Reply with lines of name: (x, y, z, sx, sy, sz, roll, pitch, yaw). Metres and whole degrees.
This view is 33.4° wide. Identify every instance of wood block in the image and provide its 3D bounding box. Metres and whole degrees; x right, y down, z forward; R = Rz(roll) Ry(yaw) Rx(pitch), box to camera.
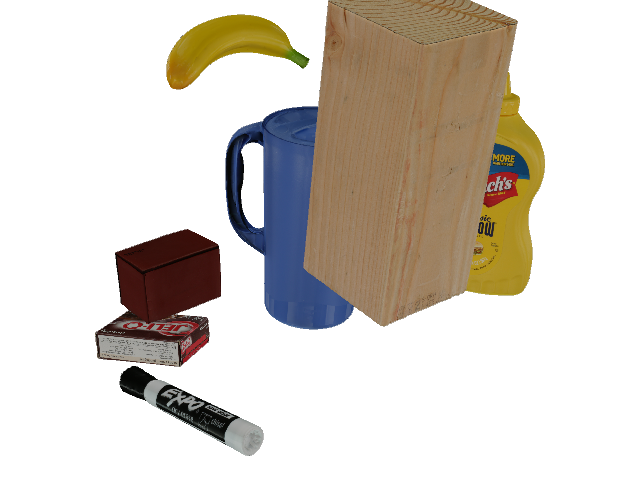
wood block: (0.056, -0.059, 0.730, 0.090, 0.206, 0.091, -19, 39, -35)

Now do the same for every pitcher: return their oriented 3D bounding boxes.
pitcher: (-0.017, -0.025, 1.228, 0.144, 0.243, 0.149, -20, 35, -41)

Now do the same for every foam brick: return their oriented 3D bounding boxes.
foam brick: (-0.133, 0.030, 0.940, 0.078, 0.051, 0.053, -20, 29, -33)

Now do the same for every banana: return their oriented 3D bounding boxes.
banana: (-0.089, -0.188, 1.038, 0.070, 0.037, 0.197, 44, 38, 20)

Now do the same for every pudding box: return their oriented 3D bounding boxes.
pudding box: (-0.204, 0.118, 1.300, 0.114, 0.039, 0.090, 2, 14, 17)

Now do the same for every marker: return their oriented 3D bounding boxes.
marker: (-0.084, 0.104, 0.668, 0.121, 0.020, 0.020, 18, 11, 39)

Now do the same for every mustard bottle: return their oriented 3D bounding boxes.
mustard bottle: (0.142, -0.052, 0.919, 0.096, 0.192, 0.058, 11, 22, 18)
